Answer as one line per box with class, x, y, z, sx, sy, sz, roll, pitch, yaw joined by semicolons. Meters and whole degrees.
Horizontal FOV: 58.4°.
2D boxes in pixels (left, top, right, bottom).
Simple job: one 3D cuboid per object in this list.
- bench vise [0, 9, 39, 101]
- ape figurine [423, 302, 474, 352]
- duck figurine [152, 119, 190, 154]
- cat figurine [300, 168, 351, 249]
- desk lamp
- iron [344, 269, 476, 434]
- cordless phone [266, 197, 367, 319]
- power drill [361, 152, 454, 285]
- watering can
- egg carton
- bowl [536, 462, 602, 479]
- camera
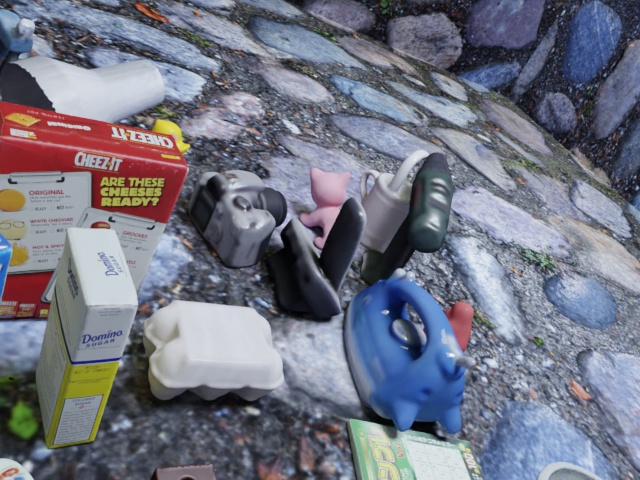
bench vise;-0.412;-0.188;0.684;0.207;0.219;0.122;32;29;3
ape figurine;0.202;0.131;0.869;0.078;0.092;0.076;19;31;-19
duck figurine;-0.254;-0.151;0.905;0.104;0.086;0.077;28;29;-4
cat figurine;0.021;-0.062;0.982;0.067;0.117;0.127;2;39;-40
desk lamp;-0.283;-0.123;0.704;0.117;0.213;0.204;39;30;16
iron;0.113;0.120;0.757;0.119;0.141;0.257;12;34;-29
cordless phone;0.007;0.003;0.799;0.094;0.185;0.147;9;35;-32
power drill;0.149;-0.023;0.943;0.076;0.208;0.229;26;29;-7
watering can;0.147;-0.074;1.035;0.173;0.194;0.101;33;29;5
egg carton;-0.115;0.122;0.622;0.151;0.069;0.107;9;35;-32
bowl;0.295;0.343;0.642;0.168;0.074;0.167;22;30;-13
camera;-0.104;-0.044;0.858;0.137;0.100;0.142;-4;43;-45
